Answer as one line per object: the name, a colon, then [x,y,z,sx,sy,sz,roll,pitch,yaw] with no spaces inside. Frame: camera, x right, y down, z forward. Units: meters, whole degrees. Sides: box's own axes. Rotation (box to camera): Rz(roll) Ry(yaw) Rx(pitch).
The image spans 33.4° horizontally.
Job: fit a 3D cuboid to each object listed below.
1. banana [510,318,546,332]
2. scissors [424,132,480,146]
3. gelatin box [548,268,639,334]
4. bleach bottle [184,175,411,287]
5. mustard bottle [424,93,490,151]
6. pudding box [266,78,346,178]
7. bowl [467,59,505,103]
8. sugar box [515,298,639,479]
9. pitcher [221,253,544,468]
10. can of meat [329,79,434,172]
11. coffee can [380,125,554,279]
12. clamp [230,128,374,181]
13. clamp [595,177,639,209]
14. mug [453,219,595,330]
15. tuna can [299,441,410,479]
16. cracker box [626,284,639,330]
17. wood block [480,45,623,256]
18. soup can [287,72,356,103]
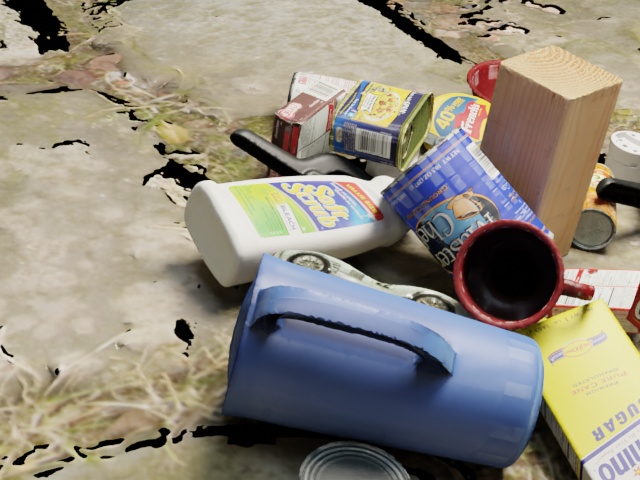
banana: [0.199,0.099,0.977,0.198,0.037,0.069,22,44,18]
scissors: [0.143,-0.091,1.224,0.202,0.016,0.096,12,70,22]
gelatin box: [0.272,0.058,1.035,0.089,0.030,0.073,1,29,27]
bleach bottle: [-0.001,-0.026,1.053,0.250,0.068,0.103,-13,58,-34]
mustard bottle: [0.181,-0.128,1.273,0.192,0.058,0.096,26,59,24]
pudding box: [-0.016,-0.117,1.190,0.039,0.090,0.113,24,37,19]
bowl: [0.261,-0.171,1.359,0.162,0.055,0.162,6,35,-4]
sugar box: [0.234,0.137,0.876,0.093,0.048,0.176,-22,47,-5]
pitcher: [0.050,0.099,0.844,0.243,0.145,0.149,14,20,-2]
can of meat: [0.066,-0.125,1.143,0.084,0.057,0.102,16,41,18]
coffee can: [0.141,-0.025,1.031,0.140,0.103,0.102,50,43,1]
clamp: [-0.016,-0.045,1.114,0.171,0.039,0.120,10,77,-19]
clamp: [0.384,-0.041,1.184,0.164,0.036,0.209,37,31,1]
mug: [0.180,0.033,0.928,0.117,0.093,0.081,10,1,17]
tuna can: [0.025,0.194,0.802,0.086,0.034,0.086,6,34,-4]
cracker box: [0.404,0.072,0.934,0.213,0.072,0.164,-12,40,-31]
wood block: [0.220,-0.080,1.086,0.090,0.206,0.091,-22,45,-37]
soup can: [0.014,-0.160,1.277,0.102,0.068,0.068,10,35,2]
